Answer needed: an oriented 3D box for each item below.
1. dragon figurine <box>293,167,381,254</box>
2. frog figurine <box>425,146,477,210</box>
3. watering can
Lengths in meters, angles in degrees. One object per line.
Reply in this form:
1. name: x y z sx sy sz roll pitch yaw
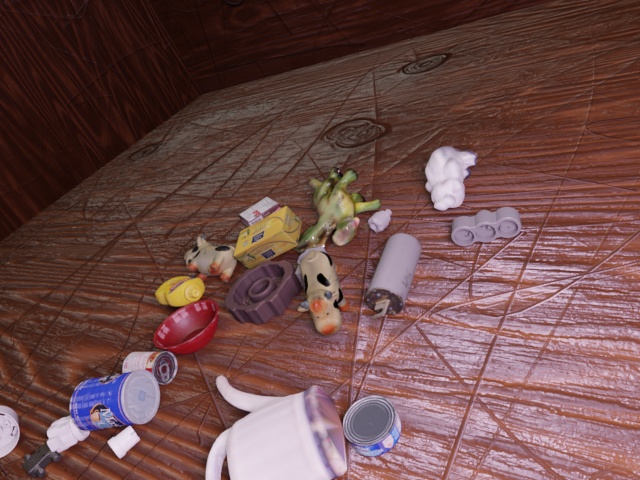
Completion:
1. dragon figurine: 0.004 -0.068 1.356 0.245 0.120 0.412 -45 25 -16
2. frog figurine: 0.293 -0.139 1.219 0.162 0.122 0.135 -52 4 -24
3. watering can: -0.079 0.300 0.813 0.224 0.102 0.354 -25 30 1
